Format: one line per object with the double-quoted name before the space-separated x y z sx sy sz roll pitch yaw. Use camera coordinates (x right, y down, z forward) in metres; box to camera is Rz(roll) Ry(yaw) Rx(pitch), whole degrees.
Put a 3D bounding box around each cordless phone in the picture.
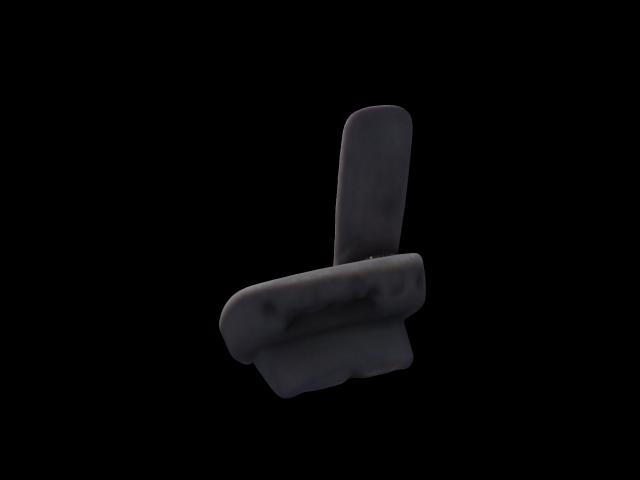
"cordless phone" 0.004 0.001 0.400 0.148 0.185 0.093 -11 21 -30
